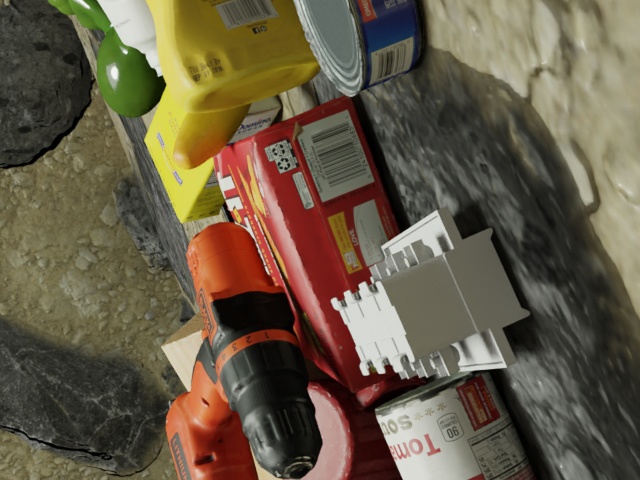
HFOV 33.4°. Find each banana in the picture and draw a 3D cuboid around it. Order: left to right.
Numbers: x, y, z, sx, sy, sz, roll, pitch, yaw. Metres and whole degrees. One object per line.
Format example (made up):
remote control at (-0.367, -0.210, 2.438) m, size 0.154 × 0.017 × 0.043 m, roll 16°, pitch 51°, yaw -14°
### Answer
banana at (-0.073, -0.132, 0.732) m, size 0.037 × 0.069 × 0.198 m, roll 107°, pitch 157°, yaw -60°

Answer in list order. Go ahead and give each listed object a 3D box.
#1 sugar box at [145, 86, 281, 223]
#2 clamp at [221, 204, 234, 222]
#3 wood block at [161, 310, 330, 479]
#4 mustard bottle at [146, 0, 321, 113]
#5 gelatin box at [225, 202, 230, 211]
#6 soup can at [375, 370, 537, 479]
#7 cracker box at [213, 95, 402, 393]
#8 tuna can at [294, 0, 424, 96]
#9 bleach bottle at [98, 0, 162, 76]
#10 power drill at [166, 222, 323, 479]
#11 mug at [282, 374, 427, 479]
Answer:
sugar box at (-0.094, -0.095, 0.882) m, size 0.093 × 0.048 × 0.176 m, roll 64°, pitch 152°, yaw 17°
clamp at (-0.061, 0.038, 1.128) m, size 0.210 × 0.036 × 0.165 m, roll 81°, pitch 162°, yaw -53°
wood block at (-0.025, 0.140, 0.865) m, size 0.206 × 0.090 × 0.090 m, roll 60°, pitch -146°, yaw -10°
mustard bottle at (-0.073, -0.173, 0.625) m, size 0.192 × 0.096 × 0.058 m, roll 66°, pitch 157°, yaw 10°
gelatin box at (-0.079, -0.082, 0.947) m, size 0.089 × 0.030 × 0.073 m, roll 61°, pitch 149°, yaw 32°
soup can at (0.080, 0.127, 0.581) m, size 0.068 × 0.068 × 0.102 m, roll 128°, pitch 119°, yaw -77°
cracker box at (-0.005, 0.001, 0.713) m, size 0.214 × 0.072 × 0.164 m, roll -173°, pitch 62°, yaw -78°
tuna can at (0.015, -0.113, 0.500) m, size 0.086 × 0.033 × 0.086 m, roll 157°, pitch 90°, yaw -79°
bleach bottle at (-0.167, -0.241, 0.791) m, size 0.251 × 0.068 × 0.103 m, roll 64°, pitch 160°, yaw -14°
power drill at (-0.052, 0.110, 0.691) m, size 0.188 × 0.057 × 0.184 m, roll 108°, pitch 151°, yaw -43°
mug at (0.026, 0.127, 0.727) m, size 0.117 × 0.081 × 0.093 m, roll -48°, pitch 58°, yaw 32°
